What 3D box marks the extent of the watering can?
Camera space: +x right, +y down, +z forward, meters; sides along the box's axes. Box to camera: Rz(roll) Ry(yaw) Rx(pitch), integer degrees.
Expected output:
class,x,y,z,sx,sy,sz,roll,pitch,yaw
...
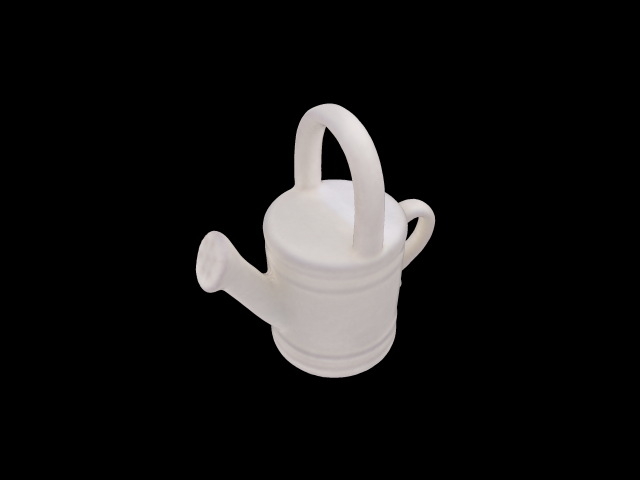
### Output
class,x,y,z,sx,sy,sz,roll,pitch,yaw
watering can,0.005,0.003,0.399,0.100,0.194,0.173,30,49,30
